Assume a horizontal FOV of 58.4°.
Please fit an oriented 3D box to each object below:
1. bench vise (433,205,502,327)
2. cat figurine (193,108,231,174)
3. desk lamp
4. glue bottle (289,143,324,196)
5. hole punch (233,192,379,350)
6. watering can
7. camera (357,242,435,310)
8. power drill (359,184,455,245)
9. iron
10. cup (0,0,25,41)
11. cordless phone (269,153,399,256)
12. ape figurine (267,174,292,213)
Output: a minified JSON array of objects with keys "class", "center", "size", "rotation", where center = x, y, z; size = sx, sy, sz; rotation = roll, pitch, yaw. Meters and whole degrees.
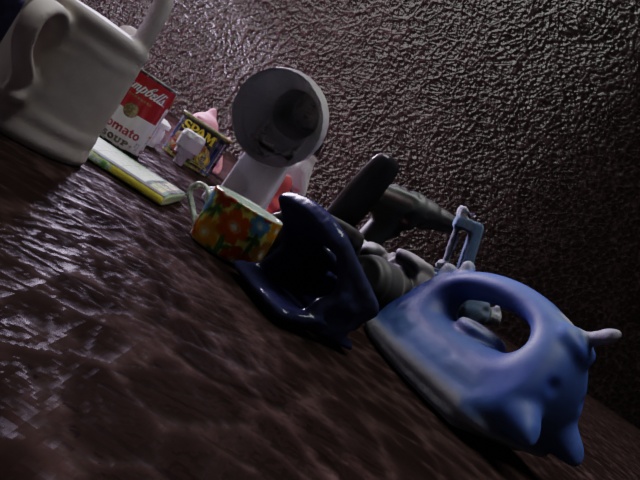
[{"class":"bench vise","center":[0.243,0.063,1.029],"size":[0.208,0.219,0.121],"rotation":[33,4,-18]},{"class":"cat figurine","center":[-0.237,-0.216,1.204],"size":[0.067,0.117,0.128],"rotation":[37,5,36]},{"class":"desk lamp","center":[-0.066,-0.121,0.783],"size":[0.118,0.213,0.203],"rotation":[34,4,3]},{"class":"glue bottle","center":[-0.047,-0.106,1.042],"size":[0.078,0.173,0.037],"rotation":[33,4,-11]},{"class":"hole punch","center":[-0.002,0.023,0.482],"size":[0.101,0.091,0.108],"rotation":[31,5,-40]},{"class":"watering can","center":[-0.197,-0.171,0.485],"size":[0.101,0.194,0.172],"rotation":[32,5,-25]},{"class":"camera","center":[0.082,0.050,0.756],"size":[0.142,0.101,0.137],"rotation":[37,5,39]},{"class":"power drill","center":[0.137,-0.012,1.140],"size":[0.230,0.208,0.075],"rotation":[33,4,-14]},{"class":"iron","center":[0.148,0.089,0.548],"size":[0.119,0.141,0.257],"rotation":[31,5,-36]},{"class":"cup","center":[-0.346,-0.228,0.668],"size":[0.092,0.095,0.117],"rotation":[32,5,-27]},{"class":"cordless phone","center":[0.015,-0.041,0.695],"size":[0.094,0.185,0.148],"rotation":[36,5,27]},{"class":"ape figurine","center":[-0.080,-0.070,0.934],"size":[0.076,0.092,0.077],"rotation":[31,5,-34]}]
